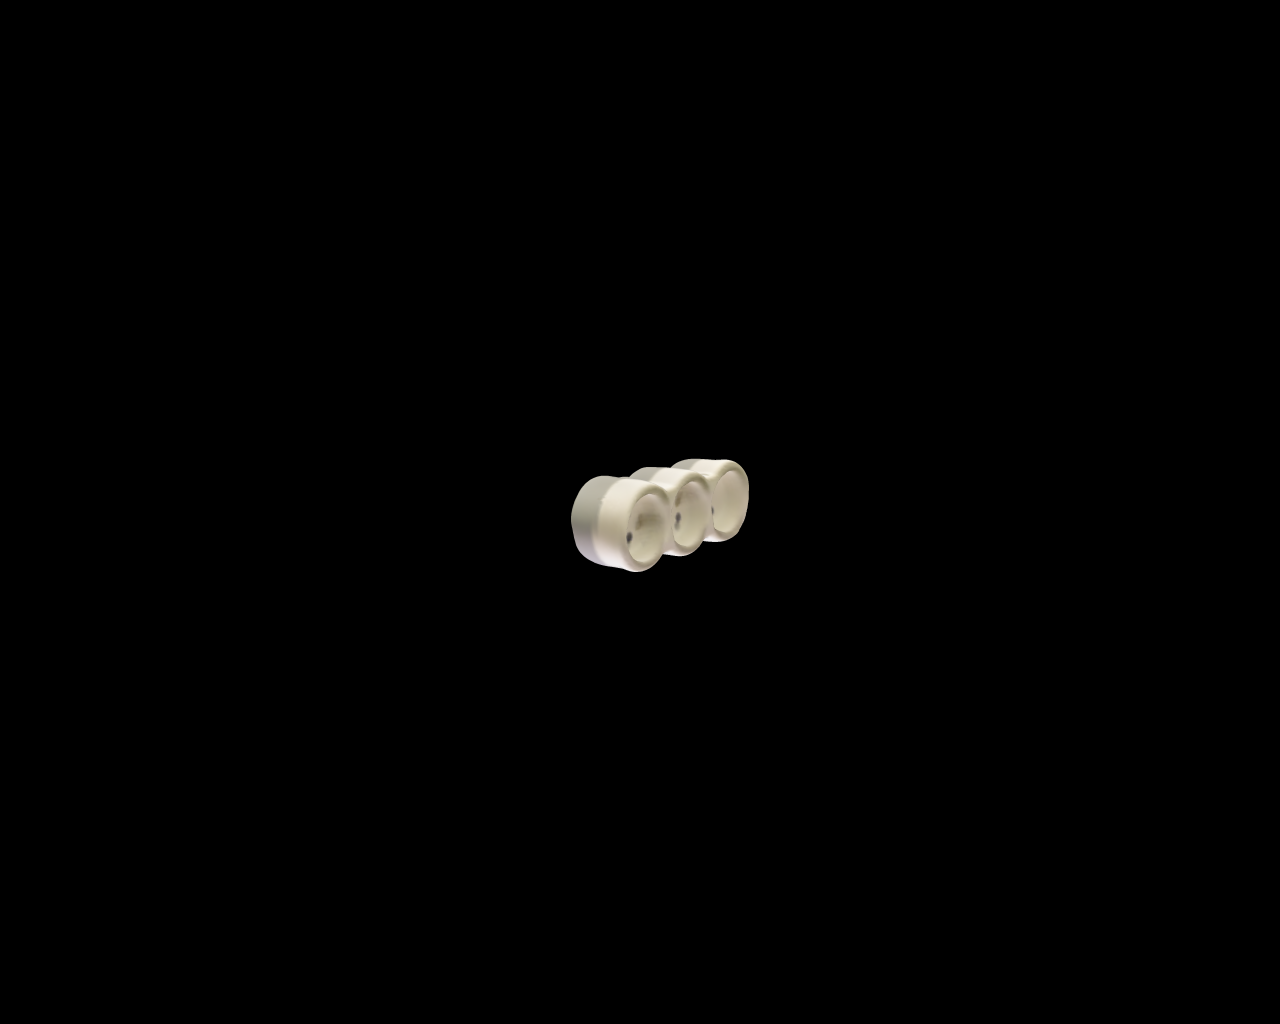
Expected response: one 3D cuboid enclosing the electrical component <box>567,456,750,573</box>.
[{"bbox_3d":[0.001,-0.003,0.650,0.074,0.052,0.138,8,14,35],"label":"electrical component"}]
